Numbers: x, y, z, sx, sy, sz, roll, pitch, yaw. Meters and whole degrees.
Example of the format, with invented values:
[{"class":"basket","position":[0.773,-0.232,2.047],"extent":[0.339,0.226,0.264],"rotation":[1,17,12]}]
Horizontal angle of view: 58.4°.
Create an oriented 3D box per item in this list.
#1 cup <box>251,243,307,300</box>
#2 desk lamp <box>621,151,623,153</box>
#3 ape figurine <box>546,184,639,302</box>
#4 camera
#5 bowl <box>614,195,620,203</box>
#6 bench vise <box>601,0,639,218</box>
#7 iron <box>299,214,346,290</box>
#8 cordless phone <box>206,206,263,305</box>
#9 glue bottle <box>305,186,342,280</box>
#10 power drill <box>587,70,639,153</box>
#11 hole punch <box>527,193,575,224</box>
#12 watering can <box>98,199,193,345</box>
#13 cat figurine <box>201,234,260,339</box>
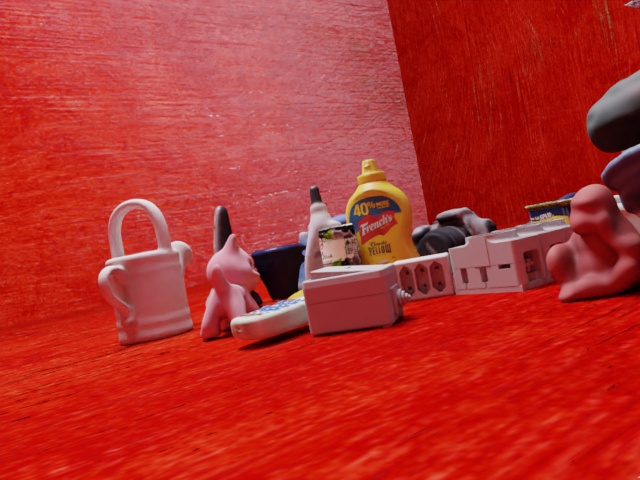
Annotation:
[{"class":"cup","position":[-0.057,0.056,1.022],"extent":[0.117,0.095,0.092],"rotation":[-11,0,9]},{"class":"desk lamp","position":[0.468,-0.106,0.677],"extent":[0.118,0.213,0.203],"rotation":[-11,0,-19]},{"class":"ape figurine","position":[0.230,0.000,0.476],"extent":[0.076,0.092,0.077],"rotation":[-11,0,-25]},{"class":"camera","position":[0.203,0.004,0.940],"extent":[0.142,0.101,0.137],"rotation":[-11,0,41]},{"class":"bowl","position":[0.595,-0.057,0.977],"extent":[0.167,0.075,0.167],"rotation":[-11,0,0]},{"class":"bench vise","position":[0.249,-0.070,0.360],"extent":[0.121,0.220,0.208],"rotation":[-11,0,14]},{"class":"iron","position":[0.041,0.015,1.138],"extent":[0.259,0.141,0.118],"rotation":[-11,0,-23]},{"class":"cordless phone","position":[-0.163,0.030,0.983],"extent":[0.094,0.185,0.147],"rotation":[-11,0,-18]},{"class":"glue bottle","position":[0.008,0.003,0.862],"extent":[0.078,0.173,0.037],"rotation":[-11,0,6]},{"class":"power drill","position":[0.343,-0.081,0.468],"extent":[0.076,0.208,0.228],"rotation":[-11,0,-36]},{"class":"hole punch","position":[0.416,-0.031,1.019],"extent":[0.100,0.091,0.109],"rotation":[-11,0,45]},{"class":"watering can","position":[-0.244,0.040,0.807],"extent":[0.101,0.194,0.173],"rotation":[-11,0,1]},{"class":"cat figurine","position":[-0.111,0.053,0.706],"extent":[0.067,0.118,0.128],"rotation":[-11,0,5]}]
